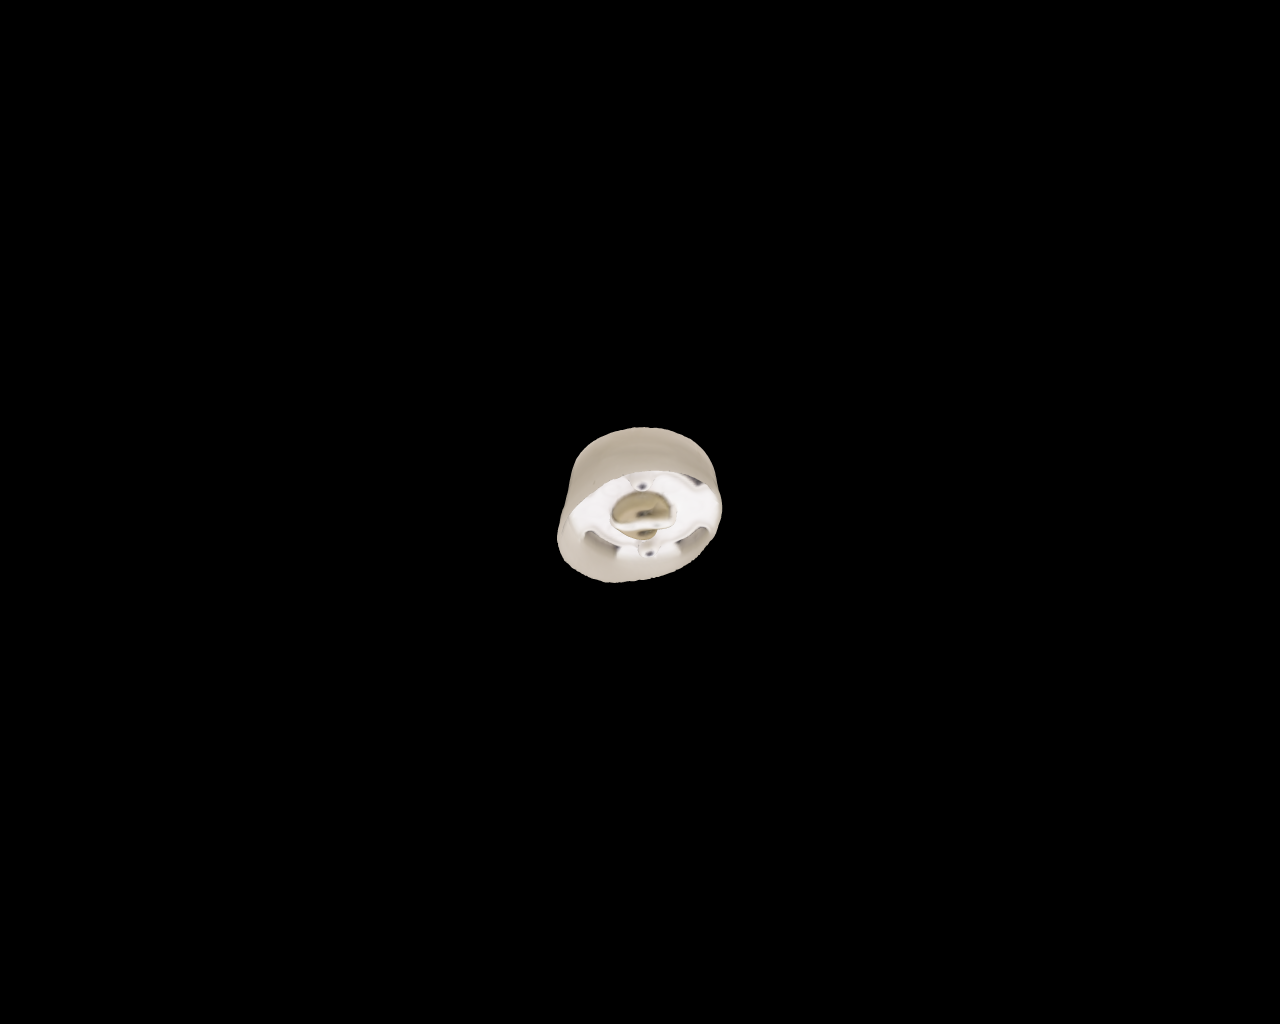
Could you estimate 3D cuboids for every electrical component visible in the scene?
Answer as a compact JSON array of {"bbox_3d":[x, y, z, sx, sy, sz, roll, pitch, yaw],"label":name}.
[{"bbox_3d":[0.001,-0.003,0.650,0.099,0.064,0.099,0,-43,0],"label":"electrical component"}]
